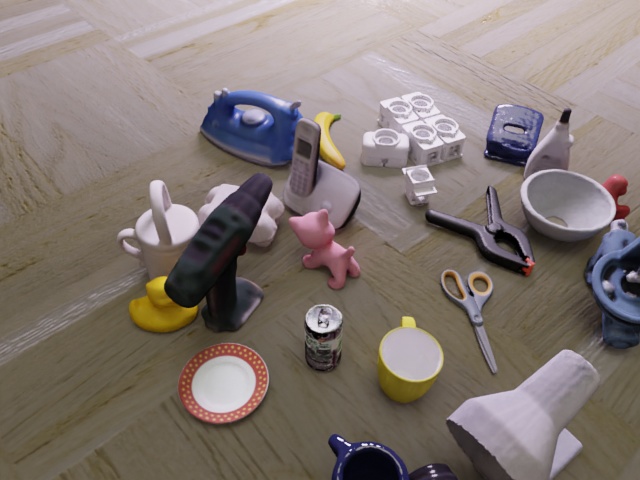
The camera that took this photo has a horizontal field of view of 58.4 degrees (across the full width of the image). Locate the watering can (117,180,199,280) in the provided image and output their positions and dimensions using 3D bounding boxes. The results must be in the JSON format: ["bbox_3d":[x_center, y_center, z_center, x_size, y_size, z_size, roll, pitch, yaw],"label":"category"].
[{"bbox_3d":[-0.236,-0.015,0.924,0.173,0.194,0.100,-23,52,-21],"label":"watering can"}]

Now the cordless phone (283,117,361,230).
[{"bbox_3d":[0.005,-0.120,1.035,0.147,0.185,0.094,27,52,22],"label":"cordless phone"}]

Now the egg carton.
[{"bbox_3d":[-0.144,-0.043,1.038,0.150,0.069,0.107,10,48,8],"label":"egg carton"}]

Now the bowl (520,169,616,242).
[{"bbox_3d":[0.447,-0.051,1.058,0.167,0.075,0.167,1,47,-1],"label":"bowl"}]

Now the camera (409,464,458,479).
[{"bbox_3d":[0.167,0.333,0.676,0.143,0.101,0.136,-10,48,-11],"label":"camera"}]

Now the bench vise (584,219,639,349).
[{"bbox_3d":[0.472,0.031,0.883,0.121,0.220,0.207,-4,47,-5],"label":"bench vise"}]

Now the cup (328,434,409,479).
[{"bbox_3d":[0.050,0.301,0.706,0.092,0.095,0.117,-32,55,-27],"label":"cup"}]

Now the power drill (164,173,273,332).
[{"bbox_3d":[-0.139,0.034,0.871,0.075,0.208,0.230,22,50,18],"label":"power drill"}]

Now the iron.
[{"bbox_3d":[-0.144,-0.252,1.183,0.257,0.141,0.119,16,49,13],"label":"iron"}]

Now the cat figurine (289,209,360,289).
[{"bbox_3d":[0.009,0.003,0.966,0.127,0.118,0.067,34,55,26],"label":"cat figurine"}]

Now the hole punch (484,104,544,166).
[{"bbox_3d":[0.408,-0.221,1.204,0.108,0.091,0.101,15,49,13],"label":"hole punch"}]

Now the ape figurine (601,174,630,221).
[{"bbox_3d":[0.548,-0.083,1.078,0.076,0.092,0.078,2,47,1],"label":"ape figurine"}]

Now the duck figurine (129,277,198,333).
[{"bbox_3d":[-0.249,0.093,0.898,0.104,0.086,0.077,-5,47,-6],"label":"duck figurine"}]

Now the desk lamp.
[{"bbox_3d":[0.247,0.232,0.694,0.204,0.214,0.117,-29,54,-25],"label":"desk lamp"}]

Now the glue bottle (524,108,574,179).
[{"bbox_3d":[0.455,-0.181,1.111,0.078,0.173,0.037,15,49,13],"label":"glue bottle"}]
